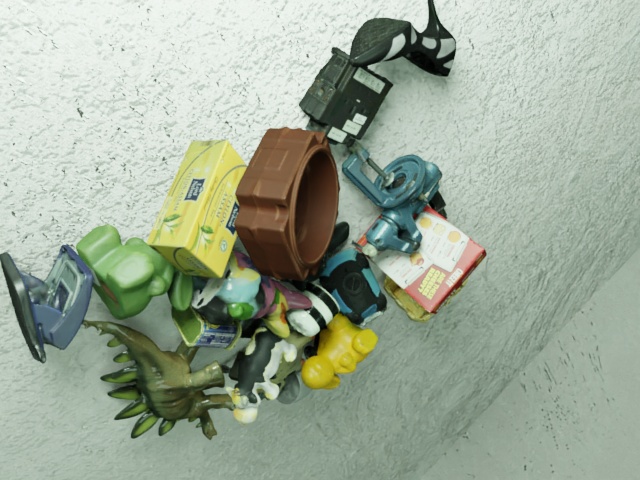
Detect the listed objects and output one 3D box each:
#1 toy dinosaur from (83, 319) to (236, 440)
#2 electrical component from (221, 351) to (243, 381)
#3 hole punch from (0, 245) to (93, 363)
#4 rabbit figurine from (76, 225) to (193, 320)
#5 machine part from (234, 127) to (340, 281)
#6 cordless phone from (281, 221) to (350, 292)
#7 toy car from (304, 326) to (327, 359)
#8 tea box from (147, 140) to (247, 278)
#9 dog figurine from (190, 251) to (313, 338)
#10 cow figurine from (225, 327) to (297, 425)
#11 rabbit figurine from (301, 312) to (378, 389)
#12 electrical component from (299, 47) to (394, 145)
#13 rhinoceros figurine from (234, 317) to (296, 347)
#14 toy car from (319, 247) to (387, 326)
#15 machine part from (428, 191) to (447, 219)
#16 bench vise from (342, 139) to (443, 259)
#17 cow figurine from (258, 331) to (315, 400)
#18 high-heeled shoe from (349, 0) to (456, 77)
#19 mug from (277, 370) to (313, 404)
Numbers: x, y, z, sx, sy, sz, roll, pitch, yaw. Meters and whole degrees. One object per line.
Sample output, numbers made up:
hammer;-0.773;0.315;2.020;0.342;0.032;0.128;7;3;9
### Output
toy dinosaur;-0.275;0.254;0.962;0.198;0.105;0.470;-28;136;-17
electrical component;-0.158;0.260;1.110;0.021;0.094;0.063;70;32;-50
hole punch;-0.350;0.074;0.697;0.092;0.142;0.115;-17;124;-38
rabbit figurine;-0.233;0.037;0.784;0.170;0.121;0.158;-39;139;-34
machine part;-0.040;-0.054;0.824;0.201;0.087;0.201;72;32;-52
cordless phone;-0.002;-0.004;1.012;0.184;0.089;0.146;-35;143;-32
toy car;0.016;0.197;1.226;0.089;0.053;0.202;-14;130;-37
tea box;-0.158;-0.044;0.743;0.098;0.068;0.169;52;46;-54
dog figurine;-0.105;0.102;0.908;0.219;0.192;0.108;33;93;-30
cow figurine;-0.119;0.247;0.977;0.098;0.068;0.167;47;62;-44
rabbit figurine;0.017;0.251;1.143;0.173;0.122;0.162;-40;165;-40
electrical component;0.036;-0.216;0.845;0.115;0.058;0.134;16;113;-48
rhinoceros figurine;-0.121;0.156;1.048;0.190;0.073;0.112;19;100;-49
toy car;0.069;0.095;1.129;0.109;0.161;0.103;-35;-175;0
machine part;0.235;-0.105;1.140;0.039;0.084;0.138;-23;137;14
bench vise;0.116;-0.086;0.999;0.223;0.129;0.240;-46;123;6
cow figurine;-0.093;0.269;1.165;0.127;0.086;0.194;-18;139;-40
high-heeled shoe;0.132;-0.278;0.840;0.249;0.086;0.145;-42;134;-28
mug;-0.049;0.329;1.278;0.109;0.081;0.107;-61;153;9
